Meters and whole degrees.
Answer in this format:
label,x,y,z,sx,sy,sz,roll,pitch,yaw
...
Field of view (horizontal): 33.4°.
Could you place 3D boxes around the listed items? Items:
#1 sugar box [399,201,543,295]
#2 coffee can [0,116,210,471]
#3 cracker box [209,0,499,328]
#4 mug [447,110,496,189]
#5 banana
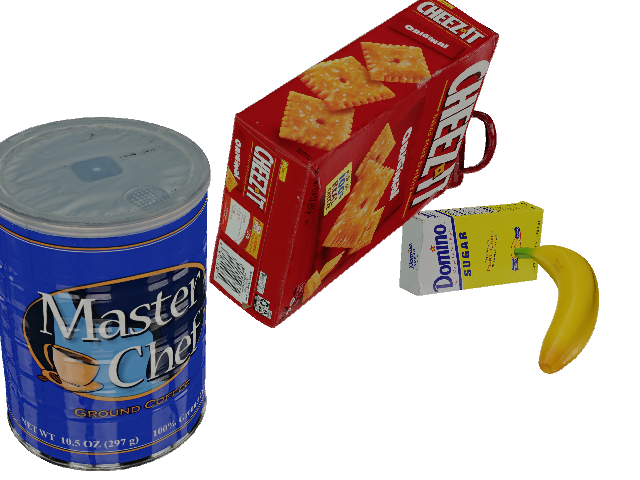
label,x,y,z,sx,sy,sz,roll,pitch,yaw
sugar box,0.179,0.008,1.258,0.175,0.093,0.048,-7,18,-30
coffee can,-0.106,0.025,0.518,0.103,0.140,0.103,3,32,-2
cracker box,0.025,-0.056,0.752,0.072,0.164,0.213,37,51,20
mug,0.100,-0.089,0.950,0.117,0.081,0.093,6,13,22
banana,0.229,0.056,1.006,0.070,0.037,0.197,-27,25,17
